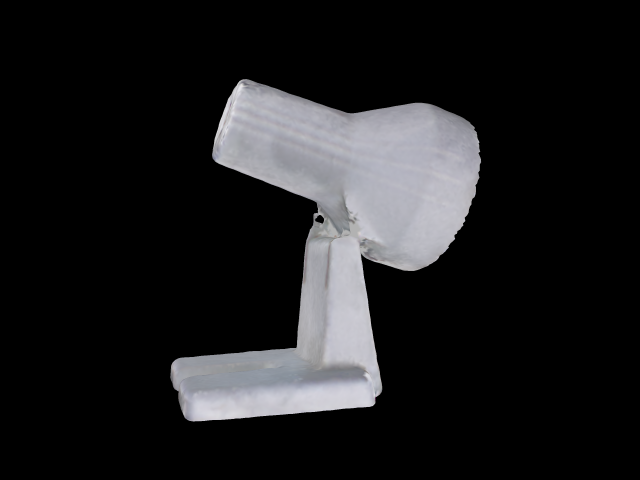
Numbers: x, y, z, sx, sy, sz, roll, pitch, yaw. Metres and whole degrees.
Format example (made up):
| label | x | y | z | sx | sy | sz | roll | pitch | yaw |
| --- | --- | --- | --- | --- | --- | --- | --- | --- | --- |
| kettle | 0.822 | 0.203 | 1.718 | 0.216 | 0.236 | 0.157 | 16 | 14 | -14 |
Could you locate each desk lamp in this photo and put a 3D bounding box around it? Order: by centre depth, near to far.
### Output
| label | x | y | z | sx | sy | sz | roll | pitch | yaw |
| --- | --- | --- | --- | --- | --- | --- | --- | --- | --- |
| desk lamp | 0.004 | 0.001 | 0.400 | 0.204 | 0.213 | 0.117 | 0 | 0 | -21 |
